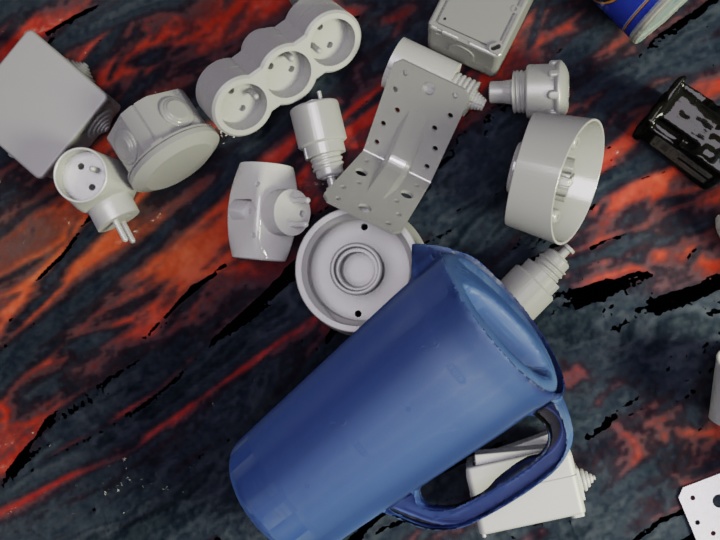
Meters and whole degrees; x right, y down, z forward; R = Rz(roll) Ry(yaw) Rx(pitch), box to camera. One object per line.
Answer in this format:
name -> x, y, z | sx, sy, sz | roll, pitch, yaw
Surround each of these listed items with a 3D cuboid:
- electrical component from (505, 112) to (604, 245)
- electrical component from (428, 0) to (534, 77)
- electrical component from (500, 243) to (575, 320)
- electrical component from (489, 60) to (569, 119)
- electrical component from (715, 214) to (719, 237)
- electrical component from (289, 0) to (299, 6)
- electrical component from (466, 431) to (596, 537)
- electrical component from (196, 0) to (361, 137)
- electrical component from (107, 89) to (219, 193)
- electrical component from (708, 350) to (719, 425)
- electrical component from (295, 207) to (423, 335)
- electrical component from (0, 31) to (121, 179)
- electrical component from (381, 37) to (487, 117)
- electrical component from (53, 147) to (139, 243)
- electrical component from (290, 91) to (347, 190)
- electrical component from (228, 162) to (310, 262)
electrical component -> 0.148, -0.071, 0.821 | 0.064, 0.099, 0.099 | 15, 90, 12
electrical component -> 0.100, -0.210, 0.849 | 0.062, 0.061, 0.096 | 26, 84, 6
electrical component -> 0.137, 0.010, 0.845 | 0.040, 0.040, 0.078 | 44, 93, 6
electrical component -> 0.134, -0.141, 0.849 | 0.062, 0.048, 0.048 | 1, 88, 13
electrical component -> 0.310, -0.039, 0.827 | 0.062, 0.048, 0.048 | -39, 85, -3
electrical component -> -0.058, -0.266, 0.866 | 0.050, 0.056, 0.089 | -32, 85, 4
electrical component -> 0.132, 0.161, 0.831 | 0.096, 0.062, 0.061 | -13, 87, 6
electrical component -> -0.072, -0.171, 0.866 | 0.138, 0.052, 0.073 | -37, 43, -5
electrical component -> -0.158, -0.102, 0.861 | 0.080, 0.080, 0.051 | -35, 80, 4
electrical component -> 0.310, 0.096, 0.798 | 0.099, 0.099, 0.064 | 12, 96, 6
electrical component -> 0.000, 0.000, 0.850 | 0.108, 0.060, 0.108 | 0, 88, 6
electrical component -> -0.260, -0.133, 0.888 | 0.100, 0.048, 0.099 | 40, 92, 6
electrical component -> 0.063, -0.148, 0.856 | 0.081, 0.043, 0.043 | 26, 91, 6
electrical component -> -0.203, -0.057, 0.865 | 0.043, 0.077, 0.079 | -29, 86, 4
electrical component -> -0.030, -0.102, 0.867 | 0.040, 0.040, 0.078 | -14, 87, 6
electrical component -> -0.066, -0.046, 0.855 | 0.079, 0.043, 0.077 | 3, 88, 47
